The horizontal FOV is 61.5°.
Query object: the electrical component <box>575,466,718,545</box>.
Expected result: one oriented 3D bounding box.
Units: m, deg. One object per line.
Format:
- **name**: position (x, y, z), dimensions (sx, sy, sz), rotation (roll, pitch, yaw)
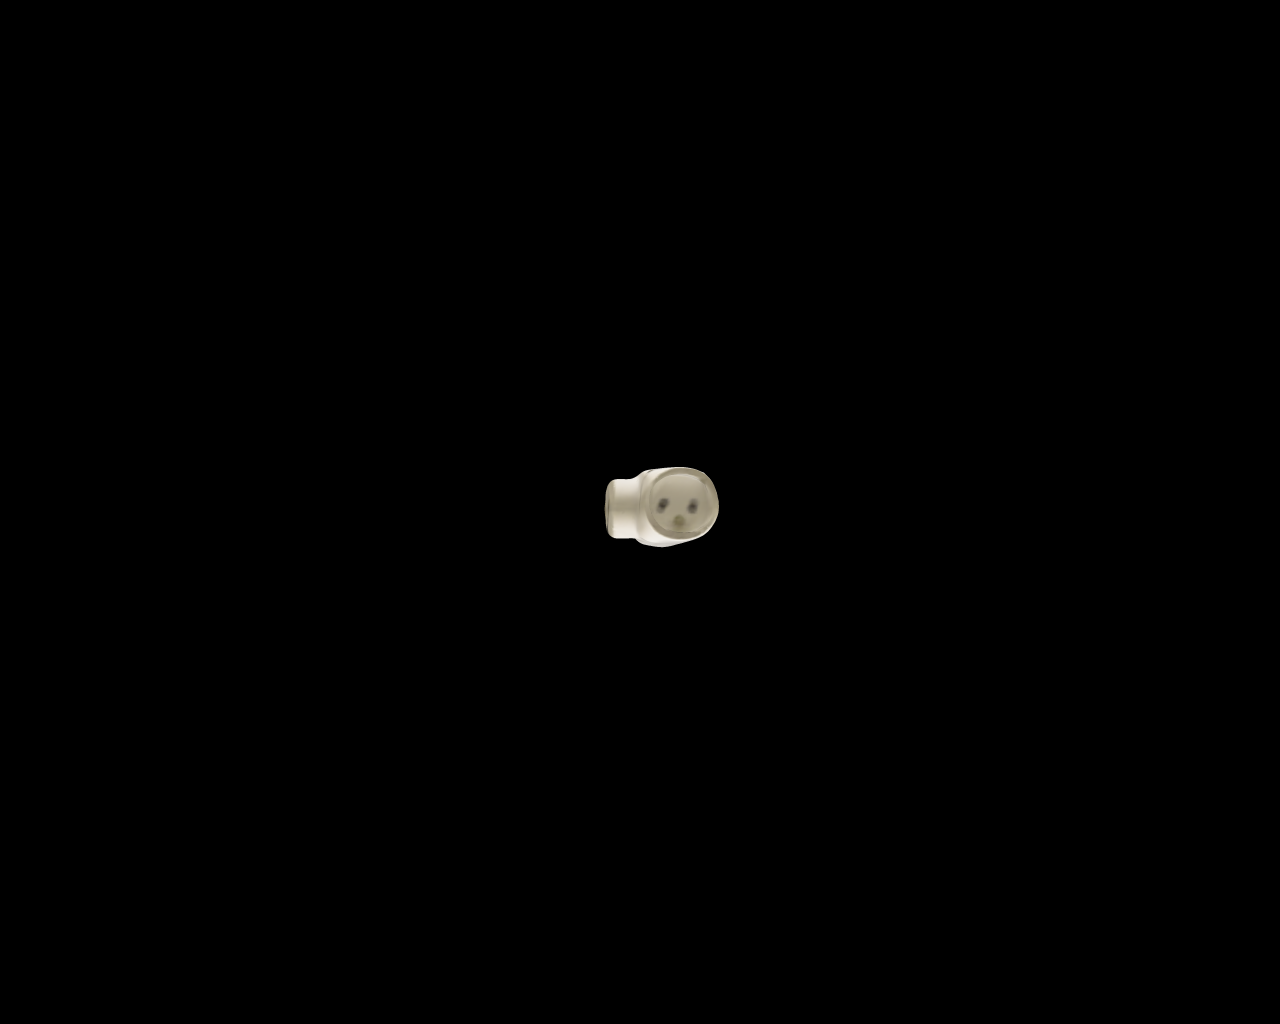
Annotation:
- **electrical component**: position (0.001, -0.003, 0.650), dimensions (0.079, 0.043, 0.077), rotation (1, -4, -7)
